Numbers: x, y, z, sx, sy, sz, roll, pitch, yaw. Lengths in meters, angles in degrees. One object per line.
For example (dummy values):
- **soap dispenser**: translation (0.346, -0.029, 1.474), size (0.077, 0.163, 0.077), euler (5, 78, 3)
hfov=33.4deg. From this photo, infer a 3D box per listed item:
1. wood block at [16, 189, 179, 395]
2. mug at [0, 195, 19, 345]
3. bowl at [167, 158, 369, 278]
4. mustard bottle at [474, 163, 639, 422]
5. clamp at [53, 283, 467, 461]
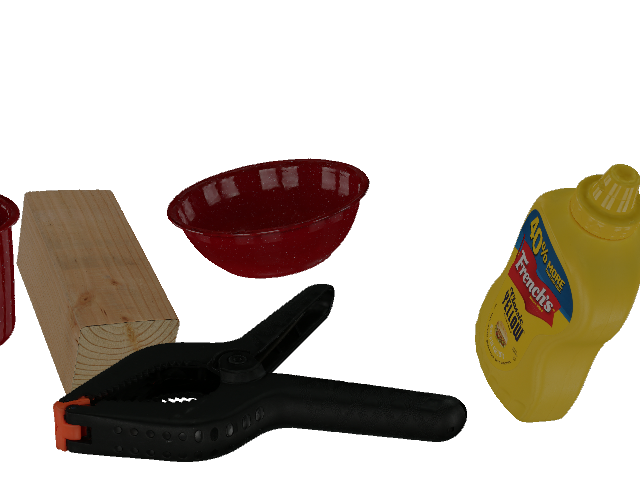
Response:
- **wood block**: translation (-0.213, 0.046, 0.994), size (0.090, 0.091, 0.206), euler (-3, 37, -29)
- **mug**: translation (-0.235, 0.025, 0.637), size (0.093, 0.081, 0.117), euler (20, 28, 33)
- **bowl**: translation (-0.038, -0.013, 0.852), size (0.162, 0.055, 0.162), euler (-8, 22, 3)
- **mustard bottle**: translation (0.151, 0.025, 0.658), size (0.058, 0.096, 0.192), euler (-1, -40, -14)
- **clamp**: translation (-0.046, 0.077, 0.600), size (0.209, 0.036, 0.165), euler (-7, 25, -19)
